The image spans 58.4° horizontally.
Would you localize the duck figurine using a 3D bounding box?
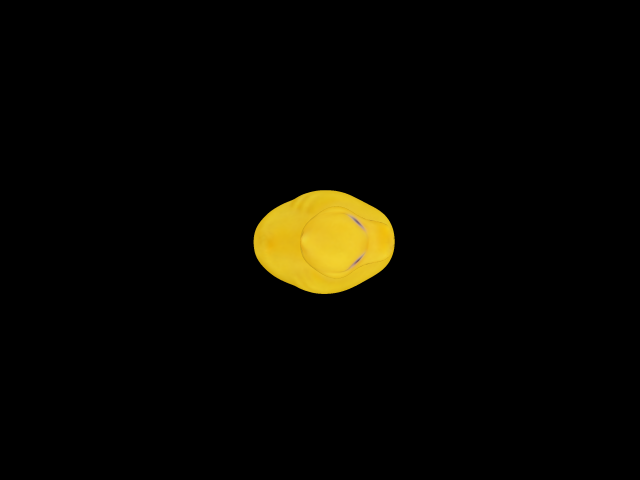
[{"bbox_3d":[0.004,0.001,0.400,0.104,0.086,0.077,0,90,0],"label":"duck figurine"}]
